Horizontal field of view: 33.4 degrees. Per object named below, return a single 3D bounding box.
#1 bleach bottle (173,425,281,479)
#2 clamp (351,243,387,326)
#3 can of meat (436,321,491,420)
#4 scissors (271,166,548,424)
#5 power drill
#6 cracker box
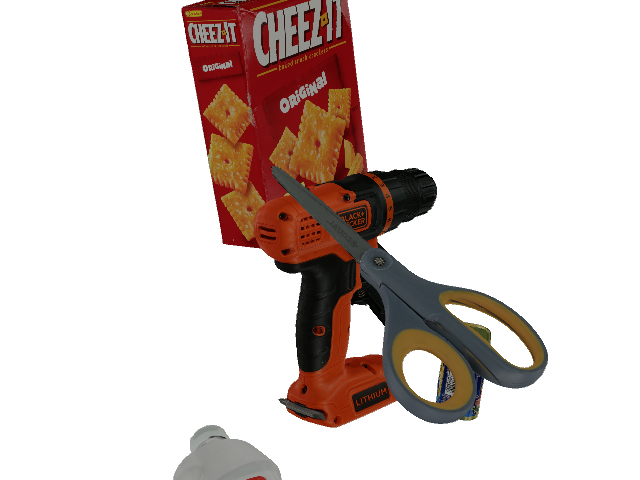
[{"bbox_3d":[-0.057,0.216,0.718,0.102,0.068,0.251,-12,33,-13],"label":"bleach bottle"},{"bbox_3d":[0.049,0.055,1.133,0.120,0.171,0.039,8,-40,7],"label":"clamp"},{"bbox_3d":[0.172,0.158,1.295,0.057,0.084,0.102,9,21,6],"label":"can of meat"},{"bbox_3d":[0.027,0.030,0.588,0.202,0.016,0.096,30,51,19],"label":"scissors"},{"bbox_3d":[0.028,0.040,0.847,0.184,0.188,0.057,-15,17,-41],"label":"power drill"},{"bbox_3d":[-0.031,-0.119,0.962,0.072,0.214,0.163,7,25,34],"label":"cracker box"}]
